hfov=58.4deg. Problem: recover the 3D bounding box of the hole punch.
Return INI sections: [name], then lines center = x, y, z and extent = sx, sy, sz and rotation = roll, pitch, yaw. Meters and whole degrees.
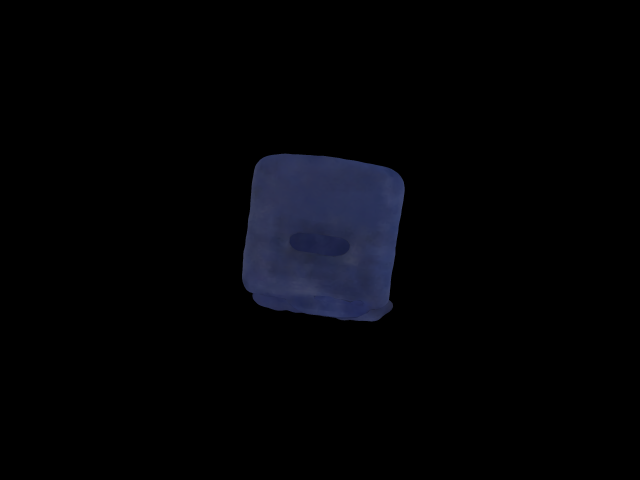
[hole punch]
center = 0.004, 0.001, 0.400
extent = 0.108, 0.091, 0.101
rotation = 7, 70, 3
